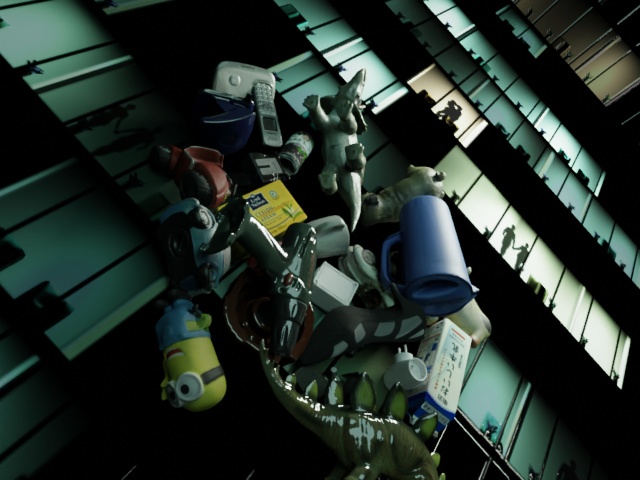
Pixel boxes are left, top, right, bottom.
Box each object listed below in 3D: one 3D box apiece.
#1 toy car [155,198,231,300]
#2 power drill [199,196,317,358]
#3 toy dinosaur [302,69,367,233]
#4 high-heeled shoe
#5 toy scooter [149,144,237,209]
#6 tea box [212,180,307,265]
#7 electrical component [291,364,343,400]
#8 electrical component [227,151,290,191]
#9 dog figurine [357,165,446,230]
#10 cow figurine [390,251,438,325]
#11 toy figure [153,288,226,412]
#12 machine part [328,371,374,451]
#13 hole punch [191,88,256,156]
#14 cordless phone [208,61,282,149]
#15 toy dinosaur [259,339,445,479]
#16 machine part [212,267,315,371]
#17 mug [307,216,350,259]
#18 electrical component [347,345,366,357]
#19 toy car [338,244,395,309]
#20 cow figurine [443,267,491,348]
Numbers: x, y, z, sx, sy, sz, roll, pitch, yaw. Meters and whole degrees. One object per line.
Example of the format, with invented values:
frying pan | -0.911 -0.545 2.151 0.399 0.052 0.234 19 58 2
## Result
toy car | -0.196 0.015 0.892 0.103 0.109 0.161 0 70 -56
power drill | -0.088 0.045 0.858 0.207 0.086 0.232 38 53 -28
toy dinosaur | 0.051 -0.189 1.192 0.192 0.131 0.404 35 50 -68
high-heeled shoe | 0.085 0.181 0.971 0.249 0.086 0.145 -34 118 -13
toy scooter | -0.210 -0.120 0.971 0.135 0.075 0.184 -7 40 -48
tea box | -0.118 -0.035 1.004 0.098 0.068 0.169 53 46 3
electrical component | -0.009 0.244 0.916 0.102 0.045 0.078 -22 78 -43
electrical component | -0.128 -0.135 1.077 0.119 0.048 0.075 -9 67 -42
dog figurine | 0.176 -0.096 1.197 0.190 0.172 0.121 -15 61 -49
cow figurine | 0.200 0.099 1.152 0.098 0.068 0.167 10 53 -25
toy figure | -0.195 0.165 0.806 0.089 0.082 0.180 -2 61 -35
machine part | 0.058 0.301 0.931 0.084 0.039 0.139 19 61 -15
hole punch | -0.188 -0.215 1.031 0.116 0.142 0.092 7 55 -17
cordless phone | -0.154 -0.273 1.125 0.146 0.089 0.184 0 66 -37
toy dinosaur | 0.074 0.321 0.857 0.471 0.105 0.198 34 60 -24
machine part | -0.094 0.133 0.919 0.179 0.056 0.179 20 51 -27
mug | -0.002 -0.003 1.048 0.107 0.109 0.081 -15 76 -27
electrical component | 0.064 0.178 1.030 0.063 0.021 0.094 43 46 -5
toy car | 0.105 0.101 1.075 0.056 0.073 0.202 -27 80 -45
cow figurine | 0.312 0.139 1.199 0.127 0.085 0.195 -20 73 -37
